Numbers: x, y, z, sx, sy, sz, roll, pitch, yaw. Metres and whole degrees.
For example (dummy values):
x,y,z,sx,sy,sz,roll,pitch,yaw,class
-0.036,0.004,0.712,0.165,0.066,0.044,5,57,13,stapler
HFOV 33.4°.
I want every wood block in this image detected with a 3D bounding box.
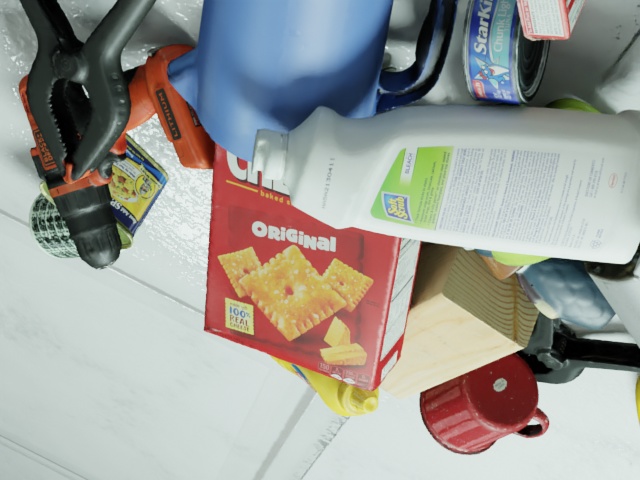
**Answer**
x,y,z,sx,sy,sz,roll,pitch,yaw,class
0.105,0.066,0.964,0.090,0.090,0.206,33,149,-11,wood block

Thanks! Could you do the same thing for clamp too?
x,y,z,sx,sy,sz,roll,pitch,yaw,class
-0.200,-0.150,0.848,0.165,0.036,0.210,22,118,18,clamp
0.226,0.101,0.972,0.120,0.039,0.172,36,156,4,clamp

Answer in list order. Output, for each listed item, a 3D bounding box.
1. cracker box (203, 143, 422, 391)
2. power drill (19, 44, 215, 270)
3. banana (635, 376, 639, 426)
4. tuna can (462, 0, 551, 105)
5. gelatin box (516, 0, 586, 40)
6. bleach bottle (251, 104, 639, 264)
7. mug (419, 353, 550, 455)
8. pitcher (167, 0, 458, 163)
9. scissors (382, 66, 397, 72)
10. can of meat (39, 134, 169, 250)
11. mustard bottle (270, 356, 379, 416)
x,y,z,sx,sy,sz,roll,pitch,yaw,class
-0.006,0.001,0.860,0.164,0.072,0.214,19,124,18,cracker box
-0.165,-0.076,0.908,0.188,0.057,0.184,-14,99,33,power drill
0.308,0.158,0.969,0.037,0.069,0.197,-10,157,11,banana
0.118,-0.127,0.662,0.034,0.086,0.086,10,146,24,tuna can
0.131,-0.169,0.600,0.030,0.073,0.089,9,146,29,gelatin box
0.083,-0.048,0.683,0.250,0.068,0.103,7,110,-6,bleach bottle
0.162,0.154,1.002,0.117,0.093,0.082,30,151,-7,mug
0.000,-0.165,0.672,0.145,0.149,0.243,42,151,18,pitcher
0.003,-0.093,0.875,0.202,0.016,0.096,-3,140,41,scissors
-0.206,-0.054,1.032,0.058,0.084,0.102,-9,134,46,can of meat
0.009,0.135,1.103,0.096,0.058,0.192,44,173,-28,mustard bottle
